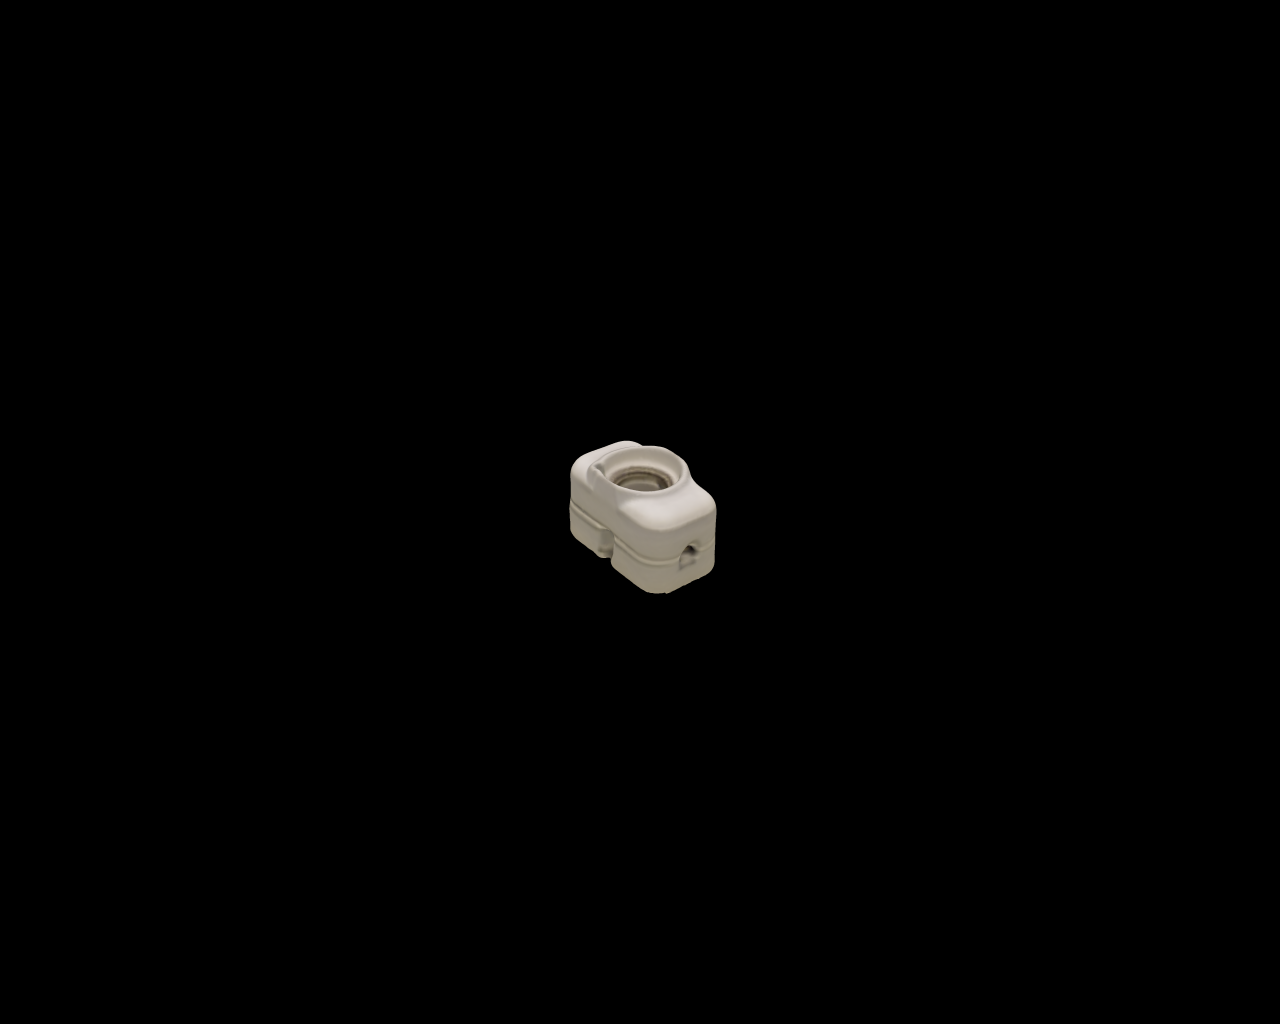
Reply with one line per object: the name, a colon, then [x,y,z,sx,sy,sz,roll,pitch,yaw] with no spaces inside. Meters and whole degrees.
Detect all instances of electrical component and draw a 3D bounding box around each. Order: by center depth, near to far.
electrical component: [0.001,-0.003,0.650,0.054,0.059,0.095,-22,40,-30]
